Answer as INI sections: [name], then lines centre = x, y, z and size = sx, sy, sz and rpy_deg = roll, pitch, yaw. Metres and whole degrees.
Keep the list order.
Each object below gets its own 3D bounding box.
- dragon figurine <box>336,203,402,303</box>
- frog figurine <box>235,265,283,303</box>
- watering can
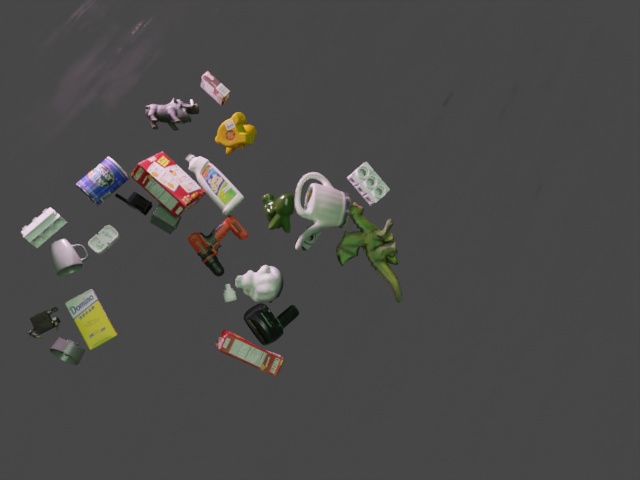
[dragon figurine]
centre = 0.184, 0.048, 2.012
size = 0.243, 0.121, 0.414
rpy_deg = -6, 79, -1
[frog figurine]
centre = -0.216, 0.152, 1.841
size = 0.158, 0.124, 0.137
rpy_deg = 21, 94, -25
[watering can]
centre = 0.006, -0.098, 1.940
size = 0.224, 0.102, 0.355
rpy_deg = 14, 60, -19
